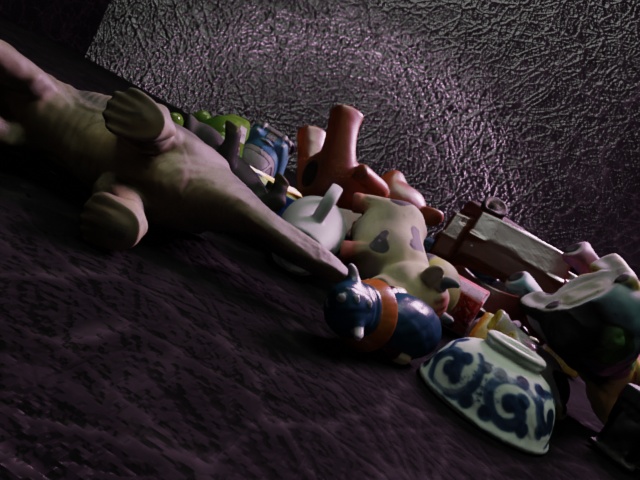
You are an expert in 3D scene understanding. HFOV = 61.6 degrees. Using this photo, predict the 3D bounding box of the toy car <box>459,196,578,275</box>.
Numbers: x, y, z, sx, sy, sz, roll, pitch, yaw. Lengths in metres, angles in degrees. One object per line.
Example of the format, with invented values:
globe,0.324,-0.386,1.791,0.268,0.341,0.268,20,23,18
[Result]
toy car,0.293,0.014,0.793,0.202,0.089,0.053,34,51,4

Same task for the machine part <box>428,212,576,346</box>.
machine part,0.249,0.062,0.768,0.202,0.087,0.200,29,-24,14

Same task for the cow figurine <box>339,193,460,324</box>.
cow figurine,0.085,0.027,0.598,0.127,0.085,0.195,4,37,8

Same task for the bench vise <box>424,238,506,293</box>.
bench vise,0.253,0.037,0.967,0.241,0.129,0.223,25,-37,60

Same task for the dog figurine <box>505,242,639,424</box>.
dog figurine,0.313,0.119,0.583,0.219,0.108,0.191,54,9,-10

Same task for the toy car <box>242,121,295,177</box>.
toy car,-0.120,-0.138,1.010,0.109,0.161,0.103,35,51,-5

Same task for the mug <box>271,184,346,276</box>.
mug,-0.008,-0.009,0.603,0.081,0.109,0.107,37,20,-3

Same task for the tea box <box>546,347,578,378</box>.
tea box,0.427,0.184,0.999,0.098,0.068,0.169,30,6,9

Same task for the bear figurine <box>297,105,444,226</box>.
bear figurine,0.070,-0.081,0.731,0.196,0.132,0.120,13,-17,-29

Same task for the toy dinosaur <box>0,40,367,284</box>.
toy dinosaur,-0.142,-0.059,0.449,0.471,0.105,0.198,33,4,0

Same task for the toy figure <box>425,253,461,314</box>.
toy figure,0.103,0.040,0.706,0.082,0.089,0.180,13,18,-36

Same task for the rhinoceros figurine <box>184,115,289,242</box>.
rhinoceros figurine,-0.126,-0.076,0.619,0.190,0.112,0.073,39,-11,-11

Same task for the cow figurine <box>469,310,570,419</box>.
cow figurine,0.219,0.132,0.596,0.098,0.068,0.167,35,11,3

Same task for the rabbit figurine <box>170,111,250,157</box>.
rabbit figurine,-0.220,-0.155,0.882,0.170,0.121,0.159,11,13,8

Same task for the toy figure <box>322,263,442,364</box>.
toy figure,0.049,0.067,0.447,0.154,0.058,0.064,25,29,-47

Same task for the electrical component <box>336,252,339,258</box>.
electrical component,-0.002,-0.002,0.793,0.078,0.045,0.102,48,14,15

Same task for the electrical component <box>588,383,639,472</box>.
electrical component,0.333,0.174,0.538,0.074,0.119,0.048,20,12,-38
